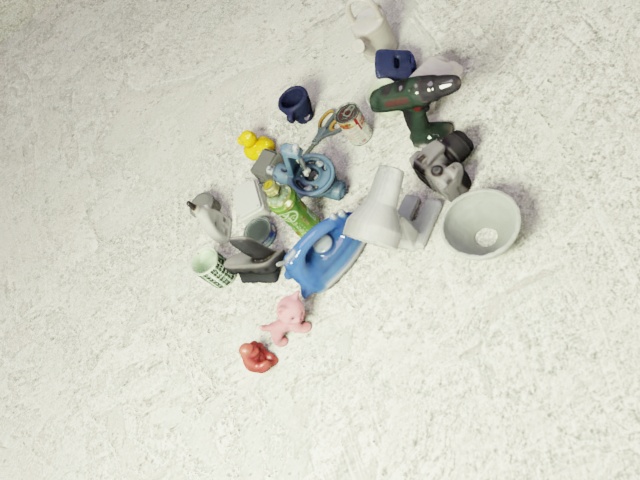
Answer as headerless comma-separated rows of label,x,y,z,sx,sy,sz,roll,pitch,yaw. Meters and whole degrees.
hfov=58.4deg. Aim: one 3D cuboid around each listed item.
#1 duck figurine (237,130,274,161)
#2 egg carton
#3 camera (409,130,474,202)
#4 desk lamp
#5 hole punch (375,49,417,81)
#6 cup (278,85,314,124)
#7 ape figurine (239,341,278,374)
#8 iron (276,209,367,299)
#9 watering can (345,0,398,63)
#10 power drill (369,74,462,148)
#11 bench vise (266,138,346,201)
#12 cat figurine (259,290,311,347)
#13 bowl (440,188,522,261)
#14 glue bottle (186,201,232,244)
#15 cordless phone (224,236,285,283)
duck figurine,-0.189,-0.279,1.639,0.104,0.086,0.077,2,65,30
egg carton,0.286,-0.401,1.456,0.150,0.070,0.107,-47,52,-2
camera,0.292,-0.183,1.309,0.137,0.101,0.142,-44,51,0
desk lamp,0.154,-0.053,1.238,0.117,0.214,0.203,15,71,34
hole punch,0.202,-0.459,1.522,0.101,0.091,0.108,-11,59,24
cup,-0.060,-0.360,1.608,0.091,0.095,0.118,-7,60,26
ape figurine,-0.150,0.262,1.304,0.076,0.092,0.077,-23,54,16
iron,0.012,0.005,1.330,0.258,0.142,0.118,-46,52,-2
watering can,0.135,-0.581,1.563,0.100,0.195,0.173,-16,57,21
power drill,0.240,-0.305,1.338,0.228,0.209,0.076,4,65,31
bench vise,-0.062,-0.166,1.418,0.206,0.220,0.121,-6,60,26
cat figurine,-0.079,0.175,1.298,0.127,0.118,0.067,-34,52,8
bowl,0.343,-0.021,1.205,0.167,0.075,0.167,-13,58,22
glue bottle,-0.297,-0.058,1.516,0.037,0.174,0.078,-10,59,24
cordless phone,-0.183,0.031,1.395,0.147,0.186,0.094,-8,60,25
